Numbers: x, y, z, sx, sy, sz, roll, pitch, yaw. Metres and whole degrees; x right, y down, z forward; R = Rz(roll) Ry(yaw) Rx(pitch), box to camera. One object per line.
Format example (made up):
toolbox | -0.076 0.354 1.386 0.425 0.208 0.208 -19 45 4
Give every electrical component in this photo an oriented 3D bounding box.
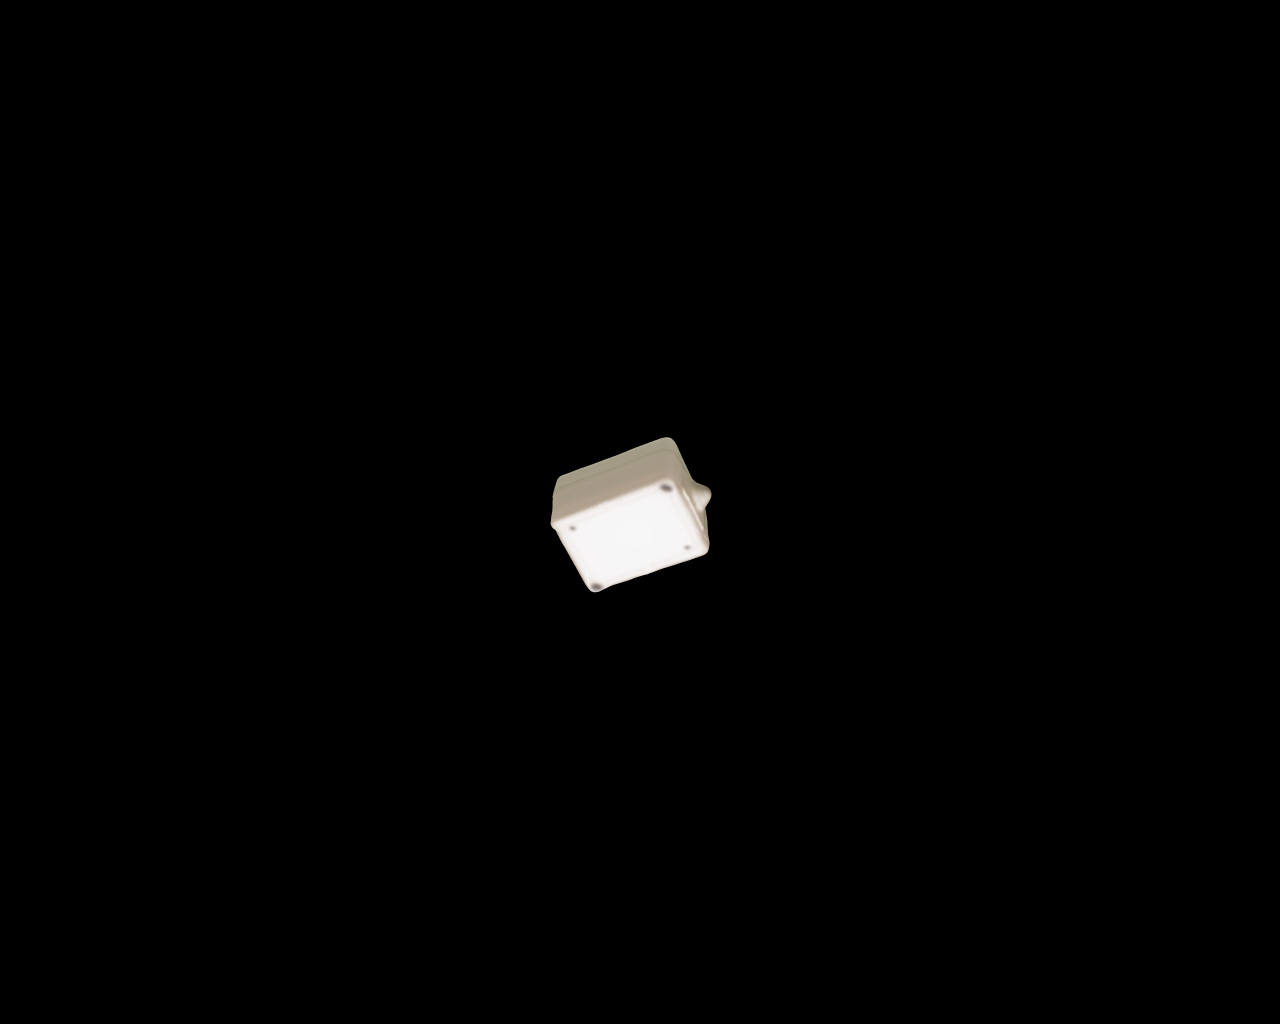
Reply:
electrical component | 0.001 -0.003 0.650 0.096 0.061 0.061 -20 31 13
